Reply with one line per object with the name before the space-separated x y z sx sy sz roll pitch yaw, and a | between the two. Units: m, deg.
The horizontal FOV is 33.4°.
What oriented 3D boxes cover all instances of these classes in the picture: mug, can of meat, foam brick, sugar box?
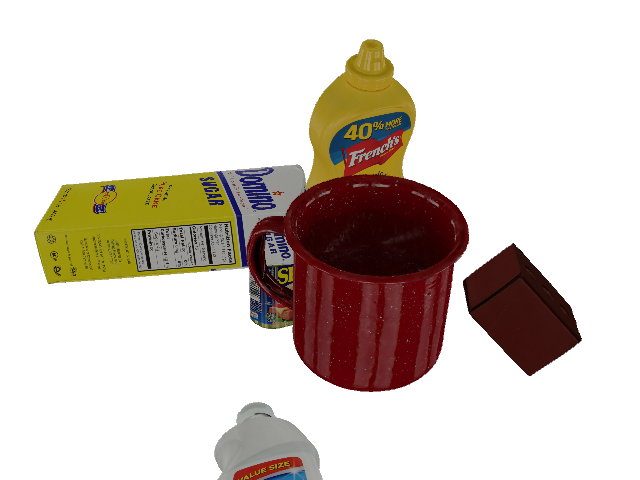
mug | 0.015 0.021 0.560 0.117 0.081 0.093 13 38 14
can of meat | -0.037 0.052 1.269 0.101 0.084 0.058 -11 20 -35
foam brick | 0.154 0.054 0.818 0.051 0.078 0.053 -38 20 19
sugar box | -0.096 -0.013 0.729 0.176 0.048 0.093 -7 24 2

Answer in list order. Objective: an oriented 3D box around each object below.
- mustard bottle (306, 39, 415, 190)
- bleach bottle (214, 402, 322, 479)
mustard bottle | 0.036 -0.092 0.945 0.096 0.192 0.058 -13 45 -19
bleach bottle | -0.041 0.202 0.727 0.102 0.068 0.251 -7 32 -6
